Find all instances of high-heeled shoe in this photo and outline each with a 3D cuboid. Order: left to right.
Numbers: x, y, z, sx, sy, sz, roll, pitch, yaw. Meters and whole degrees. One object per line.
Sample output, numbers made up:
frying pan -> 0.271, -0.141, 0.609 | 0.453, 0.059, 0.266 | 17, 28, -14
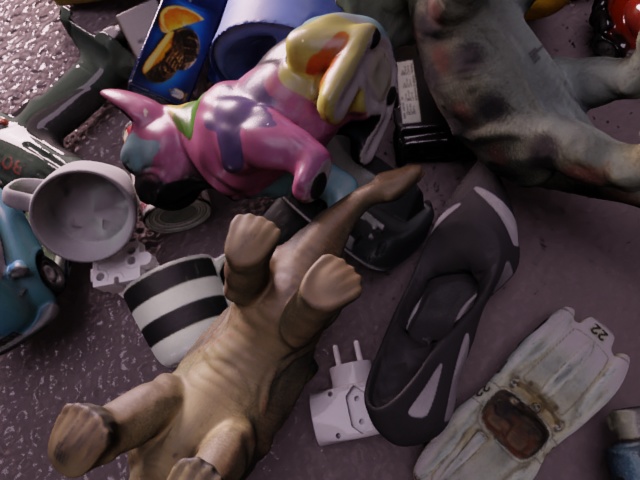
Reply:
high-heeled shoe -> 0.091, 0.031, 0.420 | 0.086, 0.145, 0.248 | 1, 74, 35

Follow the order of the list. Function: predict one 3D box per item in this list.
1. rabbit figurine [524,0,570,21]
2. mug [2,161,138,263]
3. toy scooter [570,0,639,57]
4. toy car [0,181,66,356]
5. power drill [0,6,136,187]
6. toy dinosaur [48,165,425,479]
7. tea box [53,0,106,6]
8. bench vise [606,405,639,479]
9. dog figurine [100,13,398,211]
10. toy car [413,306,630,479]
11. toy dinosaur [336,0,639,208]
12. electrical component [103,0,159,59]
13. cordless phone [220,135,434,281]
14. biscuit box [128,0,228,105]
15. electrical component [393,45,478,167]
rabbit figurine -> 0.175, -0.255, 0.531 | 0.162, 0.121, 0.173 | -26, 39, -31
mug -> -0.218, -0.035, 0.485 | 0.109, 0.107, 0.080 | 5, 106, -14
toy scooter -> 0.305, -0.239, 0.535 | 0.135, 0.075, 0.184 | 3, 68, 8
toy car -> -0.291, 0.012, 0.438 | 0.109, 0.103, 0.162 | -27, 72, -4
power drill -> -0.308, -0.148, 0.580 | 0.232, 0.086, 0.207 | 32, 74, 15
toy dinosaur -> -0.078, 0.131, 0.384 | 0.105, 0.198, 0.471 | 40, 87, 15
tea box -> -0.245, -0.339, 0.626 | 0.170, 0.068, 0.098 | 4, 65, 21
bench vise -> 0.194, 0.229, 0.354 | 0.241, 0.129, 0.223 | -6, 81, -9
dog figurine -> -0.066, -0.103, 0.438 | 0.219, 0.108, 0.191 | 20, 89, 22
toy car -> 0.161, 0.138, 0.429 | 0.202, 0.056, 0.074 | -42, 71, -8
toy dinosaur -> 0.151, -0.127, 0.424 | 0.131, 0.192, 0.404 | -33, 94, -25
electrical component -> -0.193, -0.241, 0.618 | 0.102, 0.045, 0.078 | -33, 98, -2
cordless phone -> 0.000, -0.001, 0.499 | 0.147, 0.088, 0.184 | 40, 91, 17
biscuit box -> -0.141, -0.228, 0.569 | 0.063, 0.059, 0.202 | 20, 75, -18
electrical component -> 0.135, -0.137, 0.530 | 0.134, 0.058, 0.115 | -4, 72, 6
